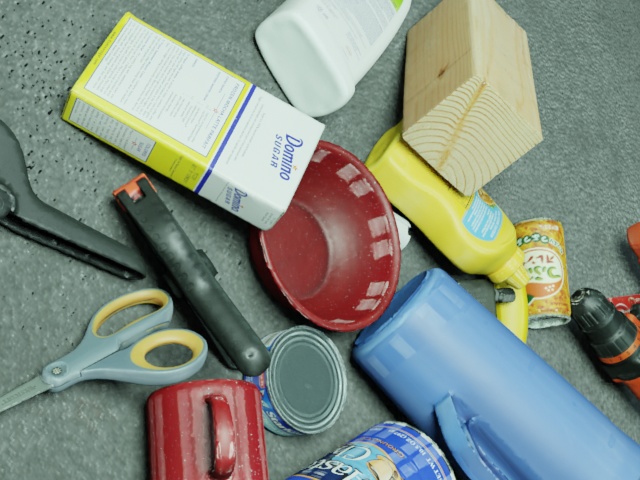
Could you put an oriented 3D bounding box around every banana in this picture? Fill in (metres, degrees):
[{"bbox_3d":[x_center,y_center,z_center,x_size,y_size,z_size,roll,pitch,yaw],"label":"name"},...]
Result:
[{"bbox_3d":[0.170,0.036,1.064,0.069,0.037,0.198,-23,90,-16],"label":"banana"}]

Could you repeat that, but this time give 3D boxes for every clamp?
[{"bbox_3d":[-0.212,-0.020,0.709,0.164,0.036,0.210,-32,100,-45],"label":"clamp"},{"bbox_3d":[-0.089,0.030,0.767,0.039,0.120,0.171,-38,101,-15],"label":"clamp"}]

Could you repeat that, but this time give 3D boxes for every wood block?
[{"bbox_3d":[0.139,-0.148,0.999,0.090,0.091,0.206,39,31,-21],"label":"wood block"}]

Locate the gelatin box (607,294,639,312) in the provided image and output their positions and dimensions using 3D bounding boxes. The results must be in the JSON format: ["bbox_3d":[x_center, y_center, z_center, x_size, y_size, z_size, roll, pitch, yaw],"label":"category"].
[{"bbox_3d":[0.351,0.101,1.218,0.089,0.030,0.073,-1,77,-44],"label":"gelatin box"}]

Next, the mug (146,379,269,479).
[{"bbox_3d":[-0.076,0.141,0.737,0.093,0.117,0.081,-2,71,-13],"label":"mug"}]

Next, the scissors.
[{"bbox_3d":[-0.154,0.095,0.706,0.201,0.096,0.016,-43,150,-45],"label":"scissors"}]

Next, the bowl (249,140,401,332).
[{"bbox_3d":[-0.006,0.001,0.887,0.161,0.055,0.162,16,66,-40],"label":"bowl"}]

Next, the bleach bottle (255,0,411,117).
[{"bbox_3d":[0.040,-0.217,1.000,0.102,0.068,0.250,57,44,-16],"label":"bleach bottle"}]

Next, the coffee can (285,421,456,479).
[{"bbox_3d":[0.025,0.211,0.816,0.140,0.103,0.103,-20,91,-46],"label":"coffee can"}]

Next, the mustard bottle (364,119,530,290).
[{"bbox_3d":[0.127,-0.025,0.995,0.191,0.058,0.096,44,33,-10],"label":"mustard bottle"}]

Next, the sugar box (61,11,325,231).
[{"bbox_3d":[-0.093,-0.088,0.801,0.176,0.048,0.093,31,56,-10],"label":"sugar box"}]

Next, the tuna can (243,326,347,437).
[{"bbox_3d":[-0.020,0.113,0.853,0.086,0.034,0.086,16,66,-40],"label":"tuna can"}]

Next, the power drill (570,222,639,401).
[{"bbox_3d":[0.349,0.068,1.167,0.184,0.058,0.187,48,54,-24],"label":"power drill"}]

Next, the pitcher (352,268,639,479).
[{"bbox_3d":[0.143,0.145,0.898,0.243,0.149,0.145,44,72,-2],"label":"pitcher"}]

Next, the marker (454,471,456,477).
[{"bbox_3d":[0.119,0.254,0.952,0.020,0.020,0.121,4,74,-43],"label":"marker"}]
